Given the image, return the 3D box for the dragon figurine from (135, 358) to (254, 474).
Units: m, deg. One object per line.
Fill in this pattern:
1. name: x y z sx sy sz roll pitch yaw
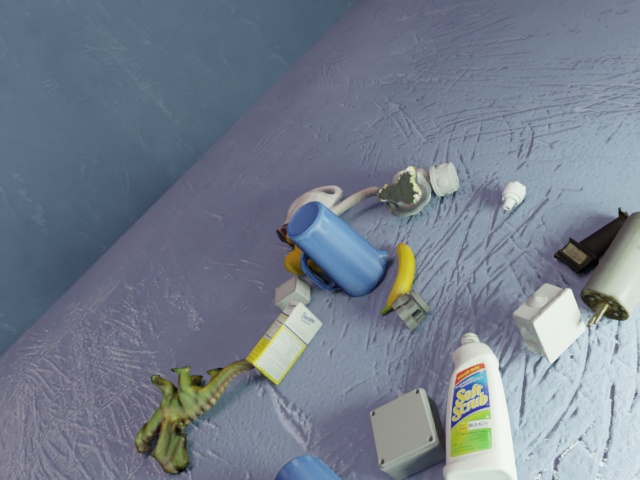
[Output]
1. dragon figurine: -0.314 0.428 1.237 0.406 0.121 0.248 -22 52 33

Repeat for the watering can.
1. watering can: 0.005 -0.075 1.490 0.347 0.102 0.228 0 50 50

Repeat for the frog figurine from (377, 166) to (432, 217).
1. frog figurine: 0.230 -0.125 1.328 0.136 0.123 0.160 -61 -16 13
